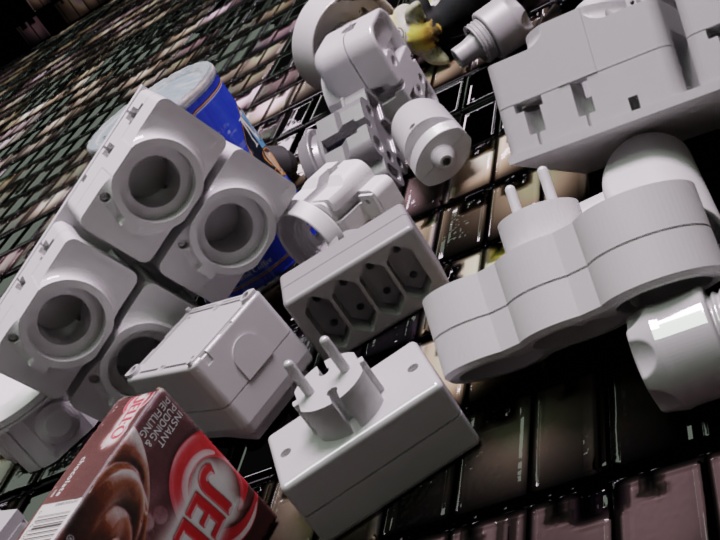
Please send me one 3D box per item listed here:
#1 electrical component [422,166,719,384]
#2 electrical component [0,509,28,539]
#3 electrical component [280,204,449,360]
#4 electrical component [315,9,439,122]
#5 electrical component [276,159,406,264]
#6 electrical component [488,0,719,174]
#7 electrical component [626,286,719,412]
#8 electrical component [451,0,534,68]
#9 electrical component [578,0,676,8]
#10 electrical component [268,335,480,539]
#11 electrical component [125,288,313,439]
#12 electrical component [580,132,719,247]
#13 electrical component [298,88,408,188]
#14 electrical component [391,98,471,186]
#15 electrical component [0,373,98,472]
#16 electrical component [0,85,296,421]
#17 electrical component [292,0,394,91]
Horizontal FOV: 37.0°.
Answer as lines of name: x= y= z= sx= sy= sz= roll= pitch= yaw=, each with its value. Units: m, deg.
electrical component: x=0.082 y=-0.007 z=0.463 sx=0.052 sy=0.073 sz=0.138 roll=2 pitch=-24 yaw=-45
electrical component: x=-0.225 y=0.182 z=0.553 sx=0.150 sy=0.061 sz=0.089 roll=-14 pitch=31 yaw=37
electrical component: x=0.000 y=0.000 z=0.623 sx=0.083 sy=0.047 sz=0.075 roll=-31 pitch=24 yaw=6
electrical component: x=0.011 y=-0.138 z=0.807 sx=0.059 sy=0.095 sz=0.053 roll=-22 pitch=27 yaw=26
electrical component: x=-0.017 y=-0.032 z=0.694 sx=0.078 sy=0.058 sz=0.057 roll=0 pitch=38 yaw=52
electrical component: x=0.170 y=-0.107 z=0.529 sx=0.186 sy=0.060 sz=0.105 roll=-18 pitch=-8 yaw=32
electrical component: x=0.136 y=0.026 z=0.408 sx=0.062 sy=0.043 sz=0.043 roll=-24 pitch=26 yaw=20
electrical component: x=0.101 y=-0.182 z=0.839 sx=0.062 sy=0.043 sz=0.043 roll=-36 pitch=24 yaw=-1
electrical component: x=0.158 y=-0.127 z=0.634 sx=0.138 sy=0.052 sz=0.073 roll=-40 pitch=39 yaw=13
electrical component: x=-0.005 y=0.063 z=0.478 sx=0.083 sy=0.075 sz=0.047 roll=-34 pitch=24 yaw=1
electrical component: x=-0.081 y=0.058 z=0.610 sx=0.096 sy=0.061 sz=0.061 roll=-15 pitch=29 yaw=52
electrical component: x=0.126 y=-0.022 z=0.507 sx=0.079 sy=0.044 sz=0.077 roll=-26 pitch=25 yaw=18
electrical component: x=-0.007 y=-0.083 z=0.765 sx=0.057 sy=0.058 sz=0.078 roll=-26 pitch=60 yaw=22
electrical component: x=0.049 y=-0.084 z=0.722 sx=0.043 sy=0.043 sz=0.081 roll=-32 pitch=24 yaw=5
electrical component: x=-0.216 y=0.092 z=0.722 sx=0.080 sy=0.051 sz=0.080 roll=-28 pitch=25 yaw=14
electrical component: x=-0.135 y=-0.004 z=0.661 sx=0.186 sy=0.105 sz=0.060 roll=-57 pitch=29 yaw=0
electrical component: x=-0.012 y=-0.205 z=0.962 sx=0.099 sy=0.099 sz=0.064 roll=-39 pitch=31 yaw=-10
